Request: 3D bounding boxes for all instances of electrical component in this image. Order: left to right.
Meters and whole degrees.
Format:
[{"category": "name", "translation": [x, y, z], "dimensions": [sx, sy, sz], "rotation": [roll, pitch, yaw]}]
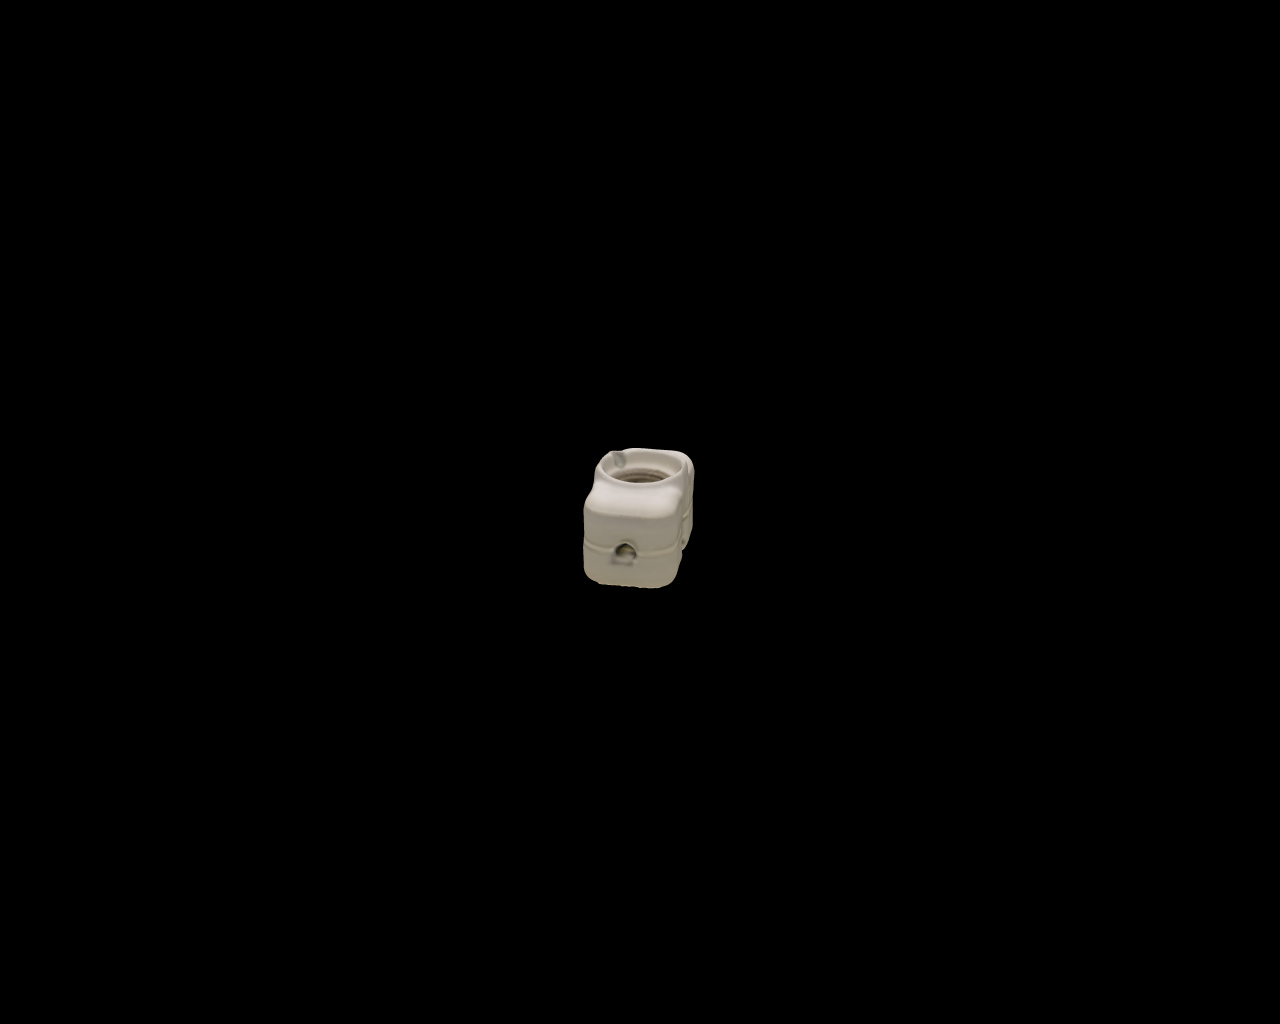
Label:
[{"category": "electrical component", "translation": [0.001, -0.003, 0.650], "dimensions": [0.054, 0.059, 0.095], "rotation": [5, 25, 10]}]
